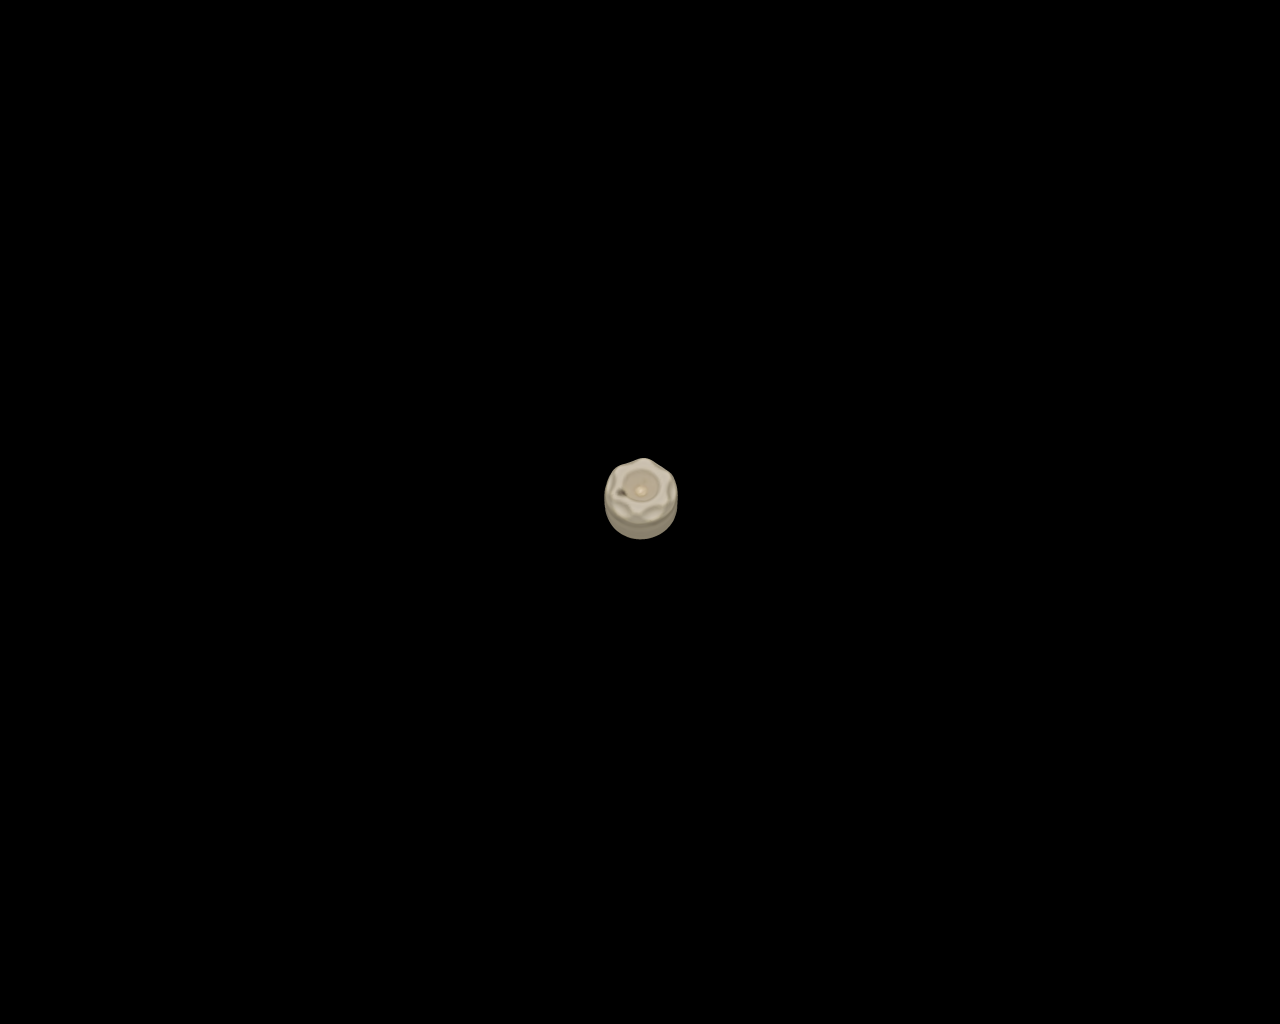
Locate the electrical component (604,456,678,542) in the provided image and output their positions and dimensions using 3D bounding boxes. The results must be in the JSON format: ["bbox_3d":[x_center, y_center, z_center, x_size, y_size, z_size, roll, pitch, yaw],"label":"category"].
[{"bbox_3d":[0.001,-0.003,0.650,0.043,0.043,0.062,0,-26,0],"label":"electrical component"}]
